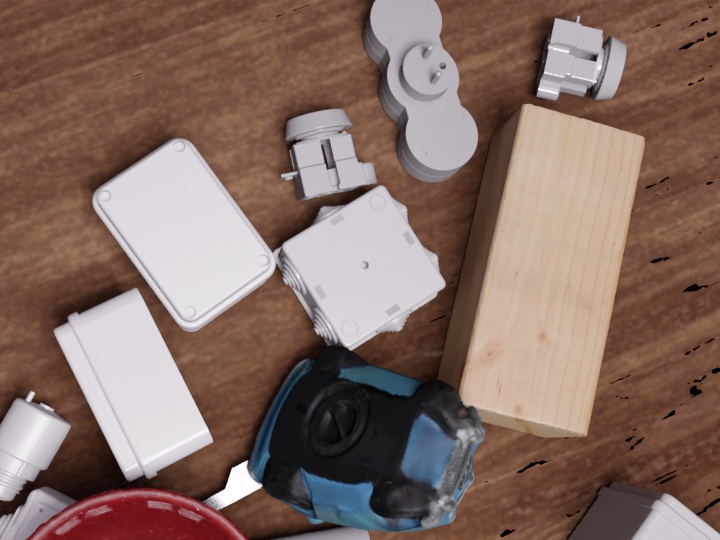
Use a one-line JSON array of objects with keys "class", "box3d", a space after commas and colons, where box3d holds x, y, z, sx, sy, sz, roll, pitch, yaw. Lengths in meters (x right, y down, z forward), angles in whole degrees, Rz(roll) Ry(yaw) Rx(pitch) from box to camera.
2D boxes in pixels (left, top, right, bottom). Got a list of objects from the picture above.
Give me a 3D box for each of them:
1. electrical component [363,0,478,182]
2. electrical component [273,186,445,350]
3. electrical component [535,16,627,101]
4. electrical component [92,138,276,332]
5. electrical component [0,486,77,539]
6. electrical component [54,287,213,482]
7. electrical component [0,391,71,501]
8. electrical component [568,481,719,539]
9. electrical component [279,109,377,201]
[{"class": "electrical component", "box3d": [0.045, -0.136, 0.760, 0.052, 0.073, 0.138, -15, 84, -11]}, {"class": "electrical component", "box3d": [0.000, 0.000, 0.745, 0.100, 0.048, 0.099, -32, 87, -12]}, {"class": "electrical component", "box3d": [0.164, -0.153, 0.796, 0.055, 0.048, 0.066, 13, 79, 1]}, {"class": "electrical component", "box3d": [-0.118, -0.023, 0.726, 0.078, 0.057, 0.113, -36, 88, -12]}, {"class": "electrical component", "box3d": [-0.188, 0.179, 0.681, 0.096, 0.061, 0.061, 28, 78, -4]}, {"class": "electrical component", "box3d": [-0.147, 0.076, 0.695, 0.057, 0.078, 0.113, -26, 86, -15]}, {"class": "electrical component", "box3d": [-0.221, 0.119, 0.696, 0.040, 0.040, 0.078, 29, 79, -3]}, {"class": "electrical component", "box3d": [0.209, 0.198, 0.716, 0.109, 0.109, 0.056, 39, 80, -1]}, {"class": "electrical component", "box3d": [-0.026, -0.081, 0.756, 0.066, 0.048, 0.055, -13, 91, -11]}]
